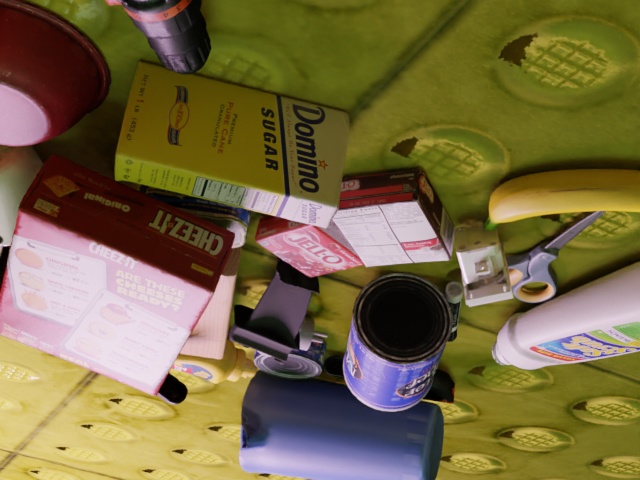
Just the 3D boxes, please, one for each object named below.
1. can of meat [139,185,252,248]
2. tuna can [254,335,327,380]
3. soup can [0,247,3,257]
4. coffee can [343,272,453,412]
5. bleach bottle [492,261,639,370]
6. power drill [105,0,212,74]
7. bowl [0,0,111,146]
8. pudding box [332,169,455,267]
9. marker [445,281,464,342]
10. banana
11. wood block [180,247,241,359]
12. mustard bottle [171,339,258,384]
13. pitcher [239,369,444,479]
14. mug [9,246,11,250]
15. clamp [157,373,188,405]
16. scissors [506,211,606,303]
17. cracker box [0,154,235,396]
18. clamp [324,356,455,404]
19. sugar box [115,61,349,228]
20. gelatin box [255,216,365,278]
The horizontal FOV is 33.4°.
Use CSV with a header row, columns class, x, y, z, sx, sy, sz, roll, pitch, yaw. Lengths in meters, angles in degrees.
class,x,y,z,sx,sy,sz,roll,pitch,yaw
can of meat,-0.104,-0.046,0.918,0.102,0.084,0.057,8,152,-1
tuna can,-0.036,0.138,1.288,0.086,0.033,0.086,7,152,3
soup can,-0.345,-0.014,1.057,0.068,0.068,0.102,16,151,-14
coffee can,0.080,0.111,1.136,0.103,0.102,0.140,8,151,1
bleach bottle,0.274,0.090,1.091,0.102,0.068,0.251,21,152,-25
power drill,-0.178,-0.177,0.728,0.188,0.057,0.184,-2,147,12
bowl,-0.252,-0.122,0.847,0.162,0.055,0.162,7,151,4
pudding box,0.065,-0.018,0.972,0.090,0.039,0.113,-5,148,23
marker,0.142,0.080,1.150,0.020,0.020,0.121,5,152,6
banana,0.225,-0.038,0.899,0.198,0.037,0.069,-4,166,25
wood block,-0.128,0.036,1.069,0.090,0.090,0.206,9,151,-4
mustard bottle,-0.165,0.131,1.282,0.191,0.058,0.096,18,165,-20
pitcher,0.030,0.239,1.341,0.243,0.149,0.145,6,143,17
mug,-0.249,-0.007,1.017,0.117,0.081,0.093,21,137,-10
clamp,-0.239,0.083,1.107,0.210,0.036,0.164,17,140,34
scissors,0.227,0.020,1.023,0.096,0.016,0.202,23,148,-28
cracker box,-0.181,0.038,0.914,0.164,0.072,0.214,23,143,-8
clamp,0.092,0.167,1.304,0.120,0.039,0.171,-6,152,45
sugar box,-0.067,-0.075,0.845,0.176,0.093,0.048,11,152,-7
gelatin box,-0.007,0.001,1.033,0.073,0.030,0.089,-15,144,36
